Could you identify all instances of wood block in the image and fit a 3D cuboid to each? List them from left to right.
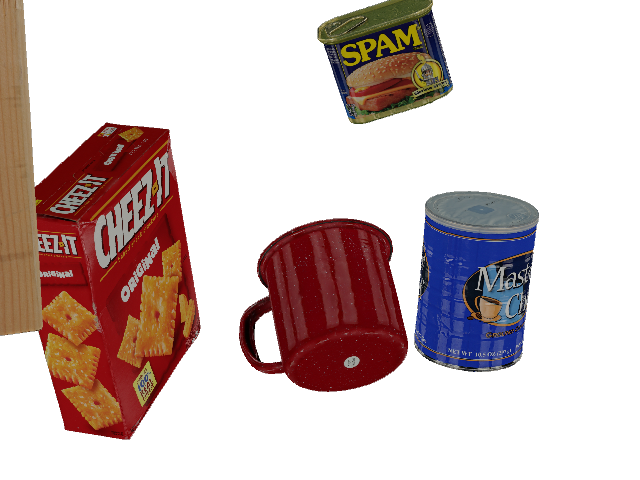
[{"bbox_3d":[-0.220,-0.051,0.628,0.090,0.206,0.090,-7,25,-22],"label":"wood block"}]

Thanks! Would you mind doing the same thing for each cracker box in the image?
[{"bbox_3d":[-0.170,0.032,0.899,0.072,0.214,0.164,6,33,17],"label":"cracker box"}]

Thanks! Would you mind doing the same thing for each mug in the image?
[{"bbox_3d":[-0.001,0.050,0.697,0.117,0.081,0.093,-22,-35,14],"label":"mug"}]

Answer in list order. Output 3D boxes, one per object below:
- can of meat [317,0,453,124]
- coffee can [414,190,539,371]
[{"bbox_3d":[0.058,-0.157,0.926,0.102,0.084,0.057,-16,28,9],"label":"can of meat"},{"bbox_3d":[0.143,0.036,0.987,0.103,0.140,0.103,2,20,-1],"label":"coffee can"}]
